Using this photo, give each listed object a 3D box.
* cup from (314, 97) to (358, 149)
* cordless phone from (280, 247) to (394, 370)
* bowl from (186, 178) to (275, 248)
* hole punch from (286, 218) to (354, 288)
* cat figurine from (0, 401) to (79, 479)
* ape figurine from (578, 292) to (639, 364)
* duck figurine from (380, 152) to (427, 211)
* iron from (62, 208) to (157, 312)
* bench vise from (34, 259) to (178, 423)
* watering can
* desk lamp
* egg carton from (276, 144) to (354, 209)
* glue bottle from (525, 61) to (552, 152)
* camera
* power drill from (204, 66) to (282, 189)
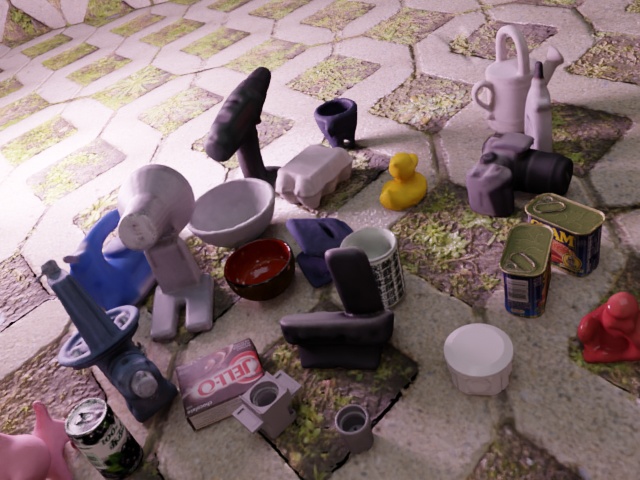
[{"bbox_3d":[0.038,-0.226,1.183,0.091,0.095,0.118,-3,39,17],"label":"cup"},{"bbox_3d":[0.014,0.077,0.736,0.147,0.185,0.094,-6,39,14],"label":"cordless phone"},{"bbox_3d":[-0.152,-0.037,1.034,0.167,0.075,0.167,-10,38,8],"label":"bowl"},{"bbox_3d":[0.008,0.003,0.908,0.101,0.091,0.108,-25,38,-10],"label":"hole punch"},{"bbox_3d":[-0.351,0.259,0.701,0.067,0.118,0.127,-13,37,5],"label":"cat figurine"},{"bbox_3d":[0.344,0.097,0.662,0.076,0.092,0.077,-34,41,-21],"label":"ape figurine"},{"bbox_3d":[0.142,-0.110,1.004,0.077,0.086,0.105,19,50,38],"label":"duck figurine"},{"bbox_3d":[-0.347,0.008,0.996,0.118,0.142,0.258,-2,40,19],"label":"iron"},{"bbox_3d":[-0.276,0.123,0.760,0.206,0.220,0.122,9,45,30],"label":"bench vise"},{"bbox_3d":[0.371,-0.313,1.083,0.173,0.194,0.100,-33,40,-20],"label":"watering can"},{"bbox_3d":[-0.243,0.010,0.894,0.118,0.214,0.203,-16,37,1],"label":"desk lamp"},{"bbox_3d":[-0.010,-0.126,1.096,0.107,0.069,0.150,17,49,36],"label":"egg carton"},{"bbox_3d":[0.377,-0.225,0.987,0.037,0.173,0.078,-10,38,9],"label":"glue bottle"},{"bbox_3d":[0.325,-0.111,0.924,0.136,0.101,0.143,17,49,36],"label":"camera"},{"bbox_3d":[-0.133,-0.197,1.117,0.075,0.209,0.230,5,42,26],"label":"power drill"}]
